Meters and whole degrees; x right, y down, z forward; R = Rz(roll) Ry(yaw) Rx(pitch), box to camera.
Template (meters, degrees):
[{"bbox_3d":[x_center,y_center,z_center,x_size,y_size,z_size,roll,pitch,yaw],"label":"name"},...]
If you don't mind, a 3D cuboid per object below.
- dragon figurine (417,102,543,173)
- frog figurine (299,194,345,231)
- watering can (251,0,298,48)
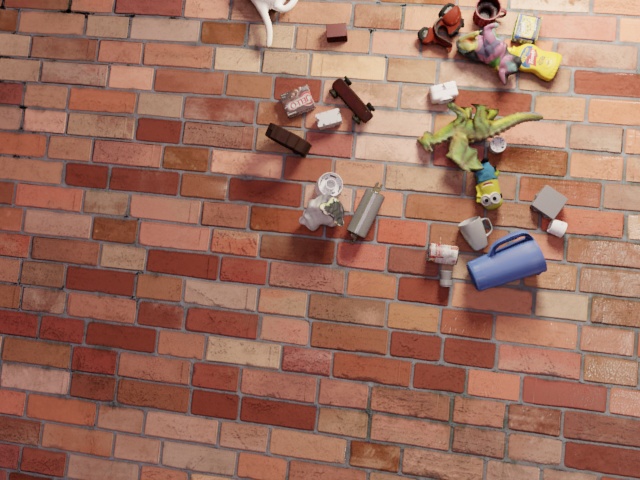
[{"bbox_3d":[0.546,-0.354,1.805,0.411,0.242,0.122,11,2,19],"label":"dragon figurine"},{"bbox_3d":[0.006,-0.094,1.859,0.136,0.125,0.158,23,-24,-32],"label":"frog figurine"},{"bbox_3d":[-0.197,-0.913,1.931,0.225,0.348,0.103,26,-1,8],"label":"watering can"}]
